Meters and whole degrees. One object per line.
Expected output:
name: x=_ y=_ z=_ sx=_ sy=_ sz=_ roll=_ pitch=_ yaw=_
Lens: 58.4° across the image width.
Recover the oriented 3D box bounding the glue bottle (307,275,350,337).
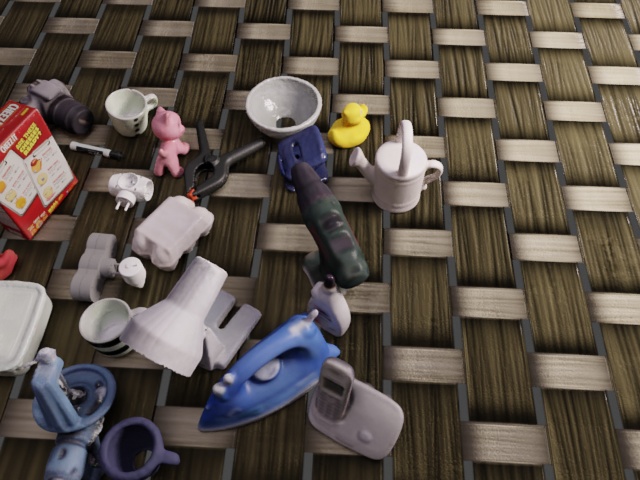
glue bottle: x=0.014 y=0.102 z=0.959 sx=0.078 sy=0.173 sz=0.037 roll=28 pitch=62 yaw=17

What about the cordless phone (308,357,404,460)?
cordless phone: x=0.056 y=0.247 z=0.859 sx=0.147 sy=0.185 sz=0.094 roll=22 pitch=60 yaw=14

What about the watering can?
watering can: x=0.147 y=-0.145 z=1.103 sx=0.173 sy=0.194 sz=0.100 roll=-16 pitch=59 yaw=-9

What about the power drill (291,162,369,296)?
power drill: x=0.009 y=0.004 z=1.001 sx=0.076 sy=0.208 sz=0.229 roll=-23 pitch=60 yaw=-14

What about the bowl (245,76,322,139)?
bowl: x=-0.078 y=-0.278 z=1.260 sx=0.167 sy=0.075 sz=0.167 roll=0 pitch=57 yaw=0

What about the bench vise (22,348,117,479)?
bench vise: x=-0.359 y=0.258 z=0.833 sx=0.121 sy=0.220 sz=0.207 roll=-17 pitch=59 yaw=-10

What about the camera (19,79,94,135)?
camera: x=-0.578 y=-0.278 z=1.247 sx=0.136 sy=0.101 sz=0.143 roll=27 pitch=61 yaw=16

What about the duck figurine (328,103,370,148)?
duck figurine: x=0.063 y=-0.255 z=1.238 sx=0.105 sy=0.086 sz=0.077 roll=-34 pitch=63 yaw=-19

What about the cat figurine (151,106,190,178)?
cat figurine: x=-0.319 y=-0.213 z=1.194 sx=0.067 sy=0.118 sz=0.128 roll=1 pitch=57 yaw=1

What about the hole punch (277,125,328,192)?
hole punch: x=-0.038 y=-0.170 z=1.181 sx=0.101 sy=0.091 sz=0.108 roll=-12 pitch=58 yaw=-7

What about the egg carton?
egg carton: x=-0.281 y=-0.015 z=1.096 sx=0.107 sy=0.069 sz=0.150 roll=29 pitch=62 yaw=17

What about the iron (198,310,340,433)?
iron: x=-0.094 y=0.206 z=0.912 sx=0.259 sy=0.141 sz=0.118 roll=-34 pitch=63 yaw=-19

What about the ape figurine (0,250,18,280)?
ape figurine: x=-0.612 y=0.032 z=1.054 sx=0.077 sy=0.092 sz=0.076 roll=14 pitch=59 yaw=10

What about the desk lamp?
desk lamp: x=-0.201 y=0.132 z=0.917 sx=0.117 sy=0.214 sz=0.203 roll=26 pitch=61 yaw=16

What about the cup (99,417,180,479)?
cup: x=-0.260 y=0.327 z=0.863 sx=0.117 sy=0.095 sz=0.092 roll=9 pitch=58 yaw=6
